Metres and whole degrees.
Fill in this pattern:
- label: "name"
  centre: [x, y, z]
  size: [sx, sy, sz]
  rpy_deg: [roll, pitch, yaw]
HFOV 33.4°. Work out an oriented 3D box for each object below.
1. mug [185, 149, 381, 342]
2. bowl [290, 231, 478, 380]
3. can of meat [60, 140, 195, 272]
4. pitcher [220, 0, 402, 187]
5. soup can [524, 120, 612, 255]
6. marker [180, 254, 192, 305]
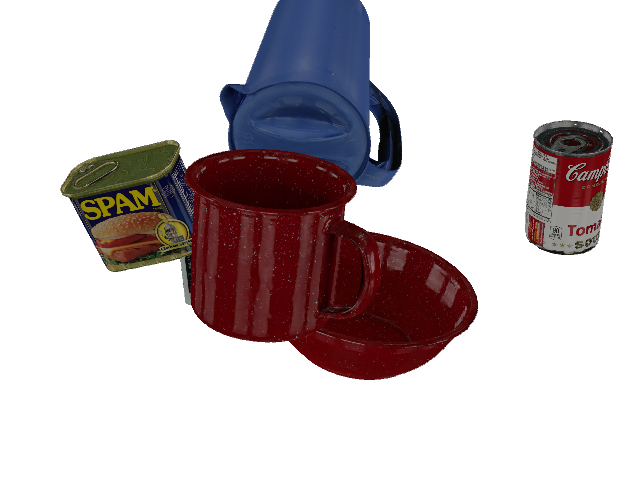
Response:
- label: "mug"
  centre: [-0.019, 0.006, 0.584]
  size: [0.117, 0.081, 0.093]
  rpy_deg: [18, 27, 25]
- label: "bowl"
  centre: [0.030, 0.053, 0.775]
  size: [0.162, 0.055, 0.162]
  rpy_deg: [7, 28, -4]
- label: "can of meat"
  centre: [-0.150, -0.027, 0.886]
  size: [0.102, 0.084, 0.057]
  rpy_deg: [-11, 33, 17]
- label: "pitcher"
  centre: [0.000, -0.156, 1.072]
  size: [0.145, 0.149, 0.242]
  rpy_deg: [-10, 37, 15]
- label: "soup can"
  centre: [0.220, -0.047, 0.952]
  size: [0.068, 0.102, 0.068]
  rpy_deg: [-1, 31, 0]
- label: "marker"
  centre: [-0.138, 0.011, 1.112]
  size: [0.020, 0.121, 0.020]
  rpy_deg: [-3, 26, 1]
